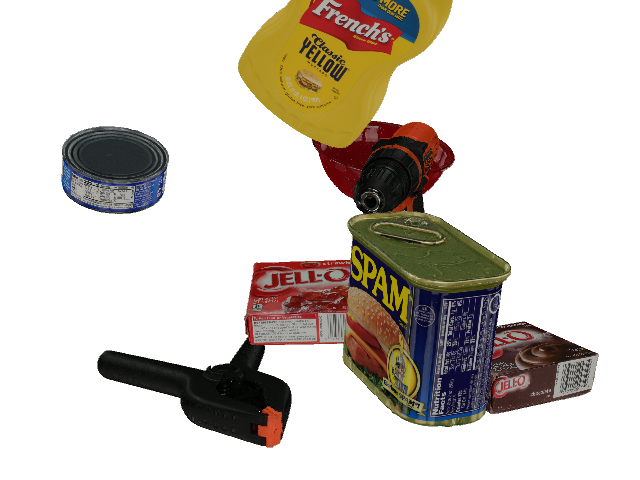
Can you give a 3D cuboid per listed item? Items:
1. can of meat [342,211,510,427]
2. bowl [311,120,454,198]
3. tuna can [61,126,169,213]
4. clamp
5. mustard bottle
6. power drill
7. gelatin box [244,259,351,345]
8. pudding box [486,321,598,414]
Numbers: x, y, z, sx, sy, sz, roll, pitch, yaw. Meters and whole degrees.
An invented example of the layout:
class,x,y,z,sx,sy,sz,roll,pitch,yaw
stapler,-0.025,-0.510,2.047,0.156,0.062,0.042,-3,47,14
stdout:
class,x,y,z,sx,sy,sz,roll,pitch,yaw
can of meat,0.052,0.040,0.569,0.057,0.084,0.102,-5,22,-23
bowl,0.067,-0.083,1.206,0.162,0.055,0.162,6,27,-3
tuna can,-0.168,-0.058,0.874,0.086,0.034,0.086,8,34,-6
clamp,-0.079,0.126,0.935,0.164,0.036,0.210,-7,16,-36
mustard bottle,0.027,-0.146,0.665,0.192,0.096,0.058,-50,3,45
power drill,0.074,-0.004,1.007,0.057,0.188,0.184,7,24,19
gelatin box,-0.007,0.043,0.764,0.089,0.030,0.073,-1,28,3
pudding box,0.153,0.101,0.868,0.113,0.039,0.090,-4,16,-32
